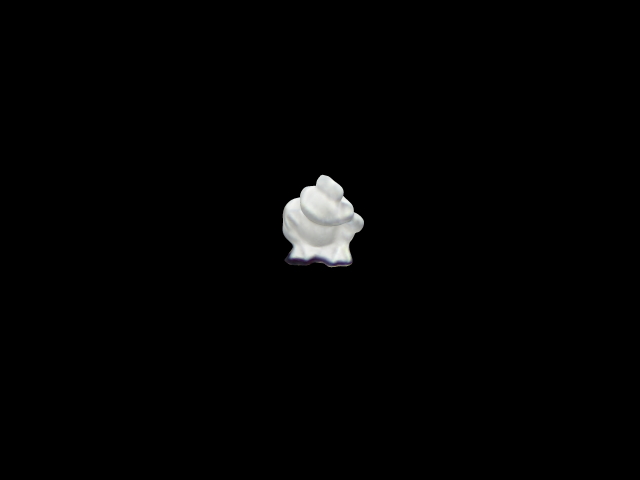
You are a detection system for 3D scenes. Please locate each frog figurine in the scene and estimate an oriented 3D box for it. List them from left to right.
[{"bbox_3d":[0.003,-0.043,0.850,0.138,0.156,0.125,15,33,23],"label":"frog figurine"}]
